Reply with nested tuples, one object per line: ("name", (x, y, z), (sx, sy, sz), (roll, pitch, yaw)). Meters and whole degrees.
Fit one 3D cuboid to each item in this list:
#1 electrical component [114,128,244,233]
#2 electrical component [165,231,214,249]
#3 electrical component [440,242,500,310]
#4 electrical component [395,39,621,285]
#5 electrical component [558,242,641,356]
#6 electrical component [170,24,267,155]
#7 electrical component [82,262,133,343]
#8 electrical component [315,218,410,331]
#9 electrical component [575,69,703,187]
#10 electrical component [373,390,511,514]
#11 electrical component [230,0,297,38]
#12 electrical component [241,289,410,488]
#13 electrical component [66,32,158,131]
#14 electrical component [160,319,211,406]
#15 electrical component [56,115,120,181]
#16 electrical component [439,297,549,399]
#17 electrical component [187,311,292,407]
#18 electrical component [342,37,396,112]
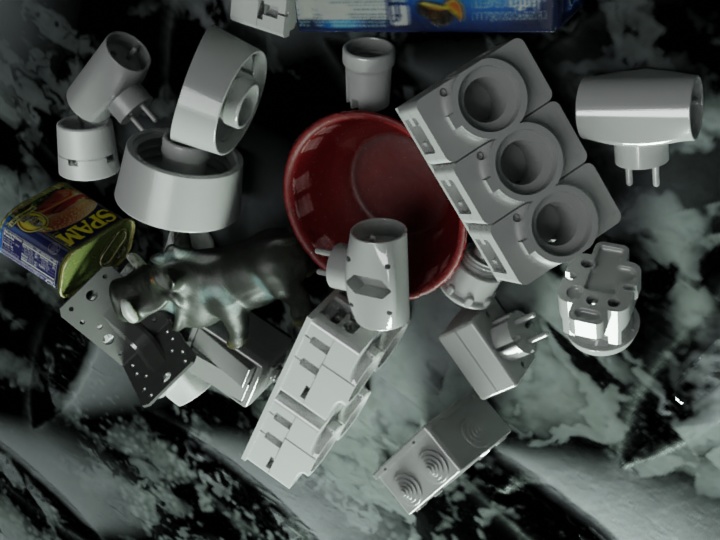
("electrical component", (-0.150, -0.084, 0.911), (0.108, 0.108, 0.060), (24, 120, 17))
("electrical component", (-0.169, -0.009, 1.006), (0.044, 0.044, 0.065), (44, 134, 2))
("electrical component", (0.094, -0.003, 0.853), (0.048, 0.048, 0.062), (32, 121, 11))
("electrical component", (0.107, -0.075, 0.763), (0.150, 0.089, 0.062), (58, 171, -10))
("electrical component", (0.180, 0.027, 0.804), (0.058, 0.078, 0.057), (12, 143, 24))
("electrical component", (-0.118, -0.143, 0.864), (0.064, 0.099, 0.099), (24, 126, 9))
("electrical component", (-0.238, 0.036, 1.057), (0.042, 0.064, 0.081), (44, 129, 0))
("electrical component", (0.000, 0.000, 0.836), (0.079, 0.043, 0.077), (12, 122, 25))
("electrical component", (0.193, -0.094, 0.741), (0.077, 0.044, 0.079), (5, 119, 28))
("electrical component", (0.072, 0.156, 0.923), (0.048, 0.100, 0.099), (50, 130, 13))
("electrical component", (-0.066, -0.230, 0.811), (0.056, 0.050, 0.089), (22, 125, 18))
("electrical component", (-0.026, 0.095, 0.940), (0.060, 0.105, 0.186), (34, 128, 10))
("electrical component", (-0.209, -0.154, 0.943), (0.079, 0.043, 0.077), (49, 129, -3))
("electrical component", (-0.193, 0.100, 1.057), (0.044, 0.079, 0.077), (-28, 100, 38))
("electrical component", (-0.250, -0.113, 0.985), (0.055, 0.055, 0.047), (13, 119, 24))
("electrical component", (0.117, 0.056, 0.871), (0.077, 0.047, 0.065), (-30, 99, 39))
("electrical component", (-0.114, 0.081, 1.012), (0.096, 0.061, 0.061), (33, 128, 10))
("electrical component", (0.007, -0.149, 0.823), (0.040, 0.040, 0.046), (17, 130, 21))
